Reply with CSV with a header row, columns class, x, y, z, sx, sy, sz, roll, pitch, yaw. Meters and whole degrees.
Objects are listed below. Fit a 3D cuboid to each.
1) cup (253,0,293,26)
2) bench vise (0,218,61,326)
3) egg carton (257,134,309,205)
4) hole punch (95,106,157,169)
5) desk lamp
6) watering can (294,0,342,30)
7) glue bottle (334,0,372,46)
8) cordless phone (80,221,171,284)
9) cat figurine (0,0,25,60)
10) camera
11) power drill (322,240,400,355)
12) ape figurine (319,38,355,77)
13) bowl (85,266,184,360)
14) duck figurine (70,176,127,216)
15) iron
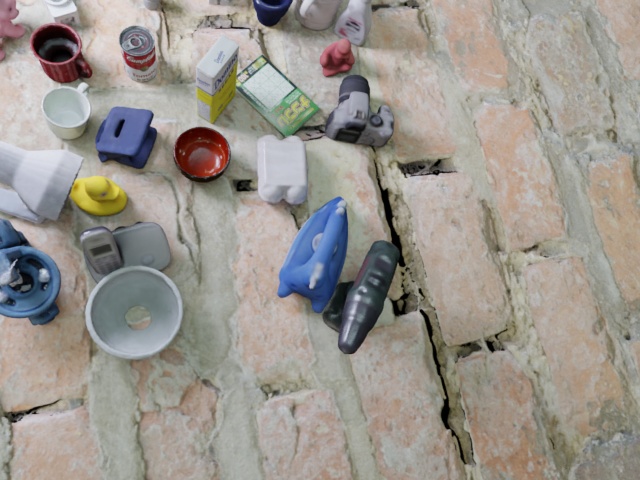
class,x,y,z,sx,sy,sz,roll,pitch,yaw
cup,-0.120,-0.528,1.265,0.118,0.095,0.092,44,70,2
bench vise,-0.524,0.042,0.945,0.207,0.219,0.122,42,70,1
egg carton,-0.077,-0.145,1.182,0.107,0.069,0.150,0,75,-13
hole punch,-0.380,-0.205,1.116,0.101,0.091,0.109,17,72,-8
desk lamp,-0.509,-0.102,0.991,0.203,0.213,0.118,18,71,-8
watering can,0.010,-0.567,1.254,0.101,0.194,0.173,13,72,-9
glue bottle,0.087,-0.503,1.265,0.078,0.173,0.037,22,71,-6
cordless phone,-0.345,0.011,1.014,0.148,0.185,0.094,-21,80,-18
cat figurine,-0.628,-0.433,1.106,0.067,0.117,0.128,27,71,-5
camera,0.091,-0.288,1.245,0.143,0.100,0.137,8,73,-11
power drill,0.072,0.117,1.071,0.075,0.208,0.230,27,70,-4
ape figurine,0.043,-0.413,1.273,0.078,0.092,0.076,20,71,-7
bowl,-0.332,0.135,1.041,0.168,0.074,0.167,4,74,-12
duck figurine,-0.421,-0.093,1.078,0.104,0.086,0.077,15,72,-9
iron,0.010,0.004,1.123,0.119,0.141,0.258,23,71,-6
